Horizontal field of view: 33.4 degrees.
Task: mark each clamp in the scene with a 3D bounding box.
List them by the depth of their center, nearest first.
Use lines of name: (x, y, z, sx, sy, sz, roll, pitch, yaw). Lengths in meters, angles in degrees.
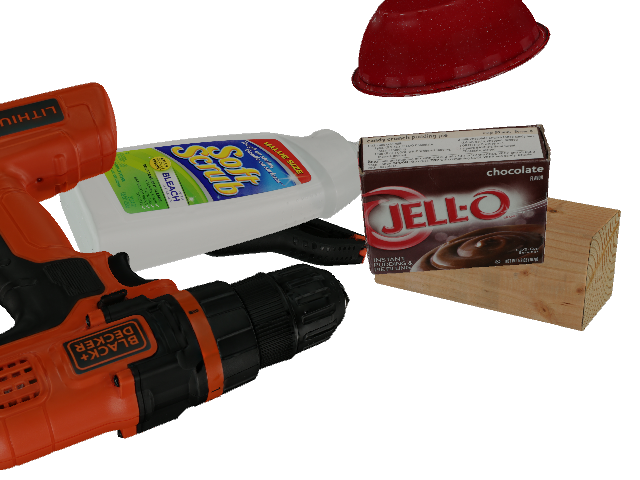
clamp: (-0.044, -0.005, 1.115, 0.209, 0.036, 0.164, 14, 19, -15)

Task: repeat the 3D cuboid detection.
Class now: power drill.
power drill: (-0.102, 0.005, 0.515, 0.184, 0.188, 0.057, -18, -37, -24)

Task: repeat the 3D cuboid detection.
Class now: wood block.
wood block: (0.162, 0.006, 0.999, 0.206, 0.090, 0.090, 12, 24, 29)

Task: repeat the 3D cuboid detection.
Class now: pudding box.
pudding box: (0.082, -0.024, 0.656, 0.113, 0.039, 0.090, -6, -43, 4)

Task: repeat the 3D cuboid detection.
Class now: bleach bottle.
bleach bottle: (-0.069, -0.045, 0.836, 0.250, 0.103, 0.068, -15, -37, -23)

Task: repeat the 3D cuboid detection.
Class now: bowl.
bowl: (0.096, -0.170, 0.847, 0.162, 0.055, 0.162, -14, 24, 6)
